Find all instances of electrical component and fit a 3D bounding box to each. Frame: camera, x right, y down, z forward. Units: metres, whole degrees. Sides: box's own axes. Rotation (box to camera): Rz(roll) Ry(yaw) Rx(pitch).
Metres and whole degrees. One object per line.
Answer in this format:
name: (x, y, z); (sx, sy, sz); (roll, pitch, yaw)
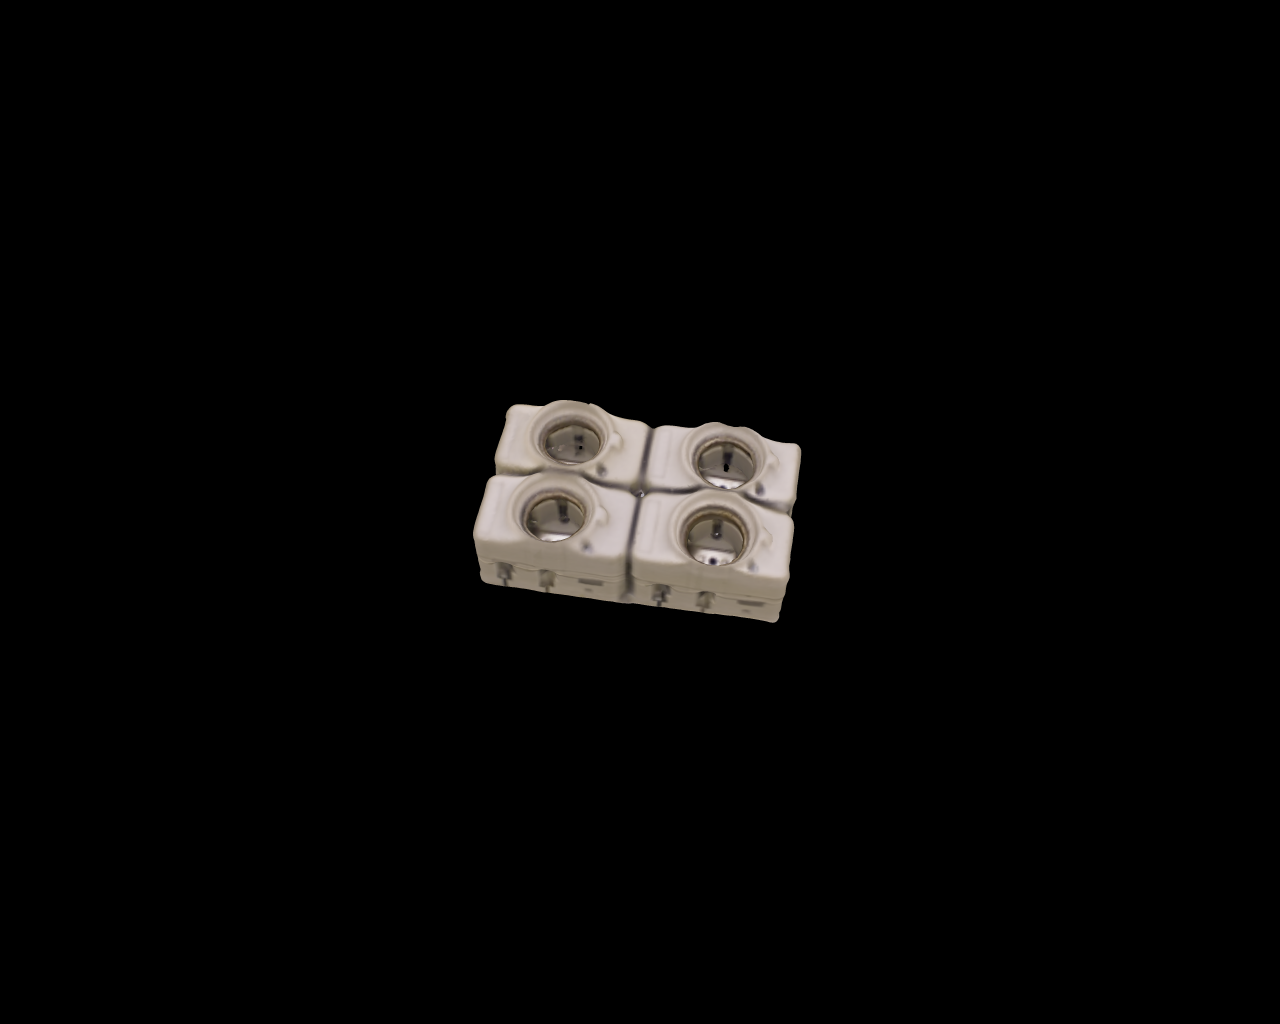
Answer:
electrical component: (0.001, -0.003, 0.650); (0.186, 0.105, 0.060); (8, -33, 5)
